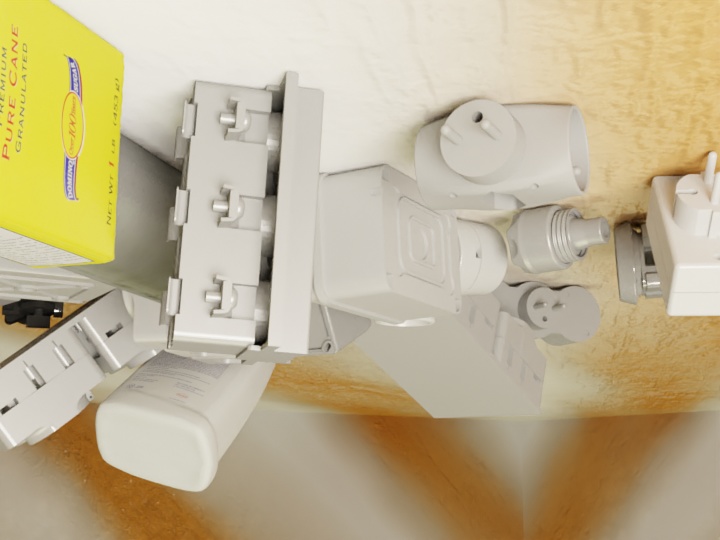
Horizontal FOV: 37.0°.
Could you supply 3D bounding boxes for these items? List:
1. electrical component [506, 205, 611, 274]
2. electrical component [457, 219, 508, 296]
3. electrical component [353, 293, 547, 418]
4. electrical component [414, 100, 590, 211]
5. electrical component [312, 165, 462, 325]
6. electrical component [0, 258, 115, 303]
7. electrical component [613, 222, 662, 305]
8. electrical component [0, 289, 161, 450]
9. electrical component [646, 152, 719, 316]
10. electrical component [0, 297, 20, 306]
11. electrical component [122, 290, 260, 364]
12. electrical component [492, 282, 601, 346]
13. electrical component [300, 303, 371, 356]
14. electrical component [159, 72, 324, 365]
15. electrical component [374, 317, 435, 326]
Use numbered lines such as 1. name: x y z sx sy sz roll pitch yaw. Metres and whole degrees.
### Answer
1. electrical component: 0.130 -0.021 0.698 0.062 0.043 0.043 -9 166 35
2. electrical component: 0.068 -0.008 0.742 0.047 0.055 0.055 4 169 -38
3. electrical component: 0.071 0.055 0.899 0.105 0.060 0.186 -7 144 33
4. electrical component: 0.062 -0.057 0.511 0.077 0.043 0.079 -5 169 24
5. electrical component: 0.013 -0.012 0.658 0.057 0.078 0.113 -9 166 27
6. electrical component: -0.218 -0.014 0.708 0.109 0.056 0.109 7 168 -29
7. electrical component: 0.206 -0.006 0.740 0.057 0.058 0.078 -5 168 12
8. electrical component: -0.226 0.070 0.862 0.186 0.060 0.105 -39 -170 -29
9. electrical component: 0.193 -0.029 0.601 0.047 0.083 0.075 -1 131 5
10. electrical component: -0.308 0.001 0.817 0.076 0.047 0.083 10 166 -39
11. electrical component: -0.110 0.016 0.775 0.062 0.089 0.150 -2 169 12
12. electrical component: 0.158 0.036 0.973 0.138 0.052 0.074 5 168 -20
13. electrical component: -0.038 0.007 0.758 0.062 0.096 0.061 -7 -165 33
14. electrical component: -0.055 -0.022 0.495 0.063 0.121 0.079 6 168 -14
15. electrical component: 0.033 0.006 0.785 0.044 0.065 0.044 1 170 0
